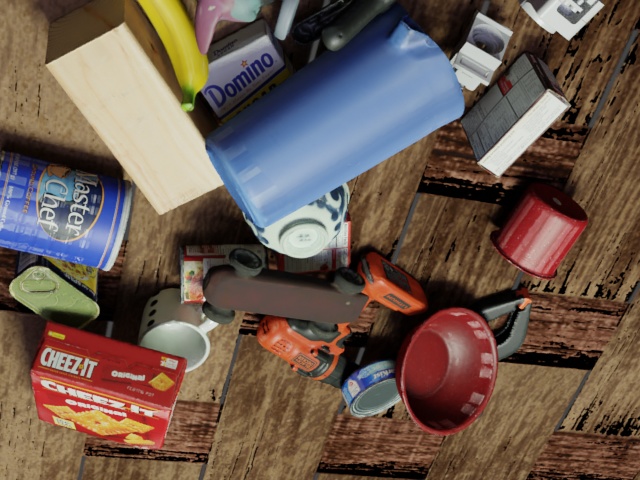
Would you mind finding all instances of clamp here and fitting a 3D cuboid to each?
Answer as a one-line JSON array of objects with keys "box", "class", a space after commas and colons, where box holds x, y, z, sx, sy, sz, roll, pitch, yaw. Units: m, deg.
[{"box": [0.047, -0.239, 1.046, 0.171, 0.120, 0.039, -38, 116, -15], "class": "clamp"}, {"box": [0.194, 0.137, 1.397, 0.164, 0.036, 0.210, 24, 118, -17], "class": "clamp"}]

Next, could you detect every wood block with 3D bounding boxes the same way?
[{"box": [-0.181, -0.139, 1.086, 0.090, 0.091, 0.206, -25, 127, 10], "class": "wood block"}]

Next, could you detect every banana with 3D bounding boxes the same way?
[{"box": [-0.156, -0.223, 1.029, 0.037, 0.069, 0.198, -25, 102, 17], "class": "banana"}]

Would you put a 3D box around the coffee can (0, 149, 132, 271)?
[{"box": [-0.284, -0.031, 1.148, 0.140, 0.103, 0.103, 14, 125, -19], "class": "coffee can"}]

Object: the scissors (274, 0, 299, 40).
[{"box": [-0.013, -0.275, 1.007, 0.016, 0.096, 0.202, 16, 128, -4], "class": "scissors"}]

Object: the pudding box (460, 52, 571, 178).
[{"box": [0.208, -0.135, 1.148, 0.039, 0.090, 0.114, 27, 119, -26], "class": "pudding box"}]

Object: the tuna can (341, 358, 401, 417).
[{"box": [0.071, 0.189, 1.370, 0.086, 0.034, 0.086, -19, 147, -14], "class": "tuna can"}]

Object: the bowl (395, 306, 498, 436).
[{"box": [0.147, 0.159, 1.334, 0.161, 0.055, 0.162, -4, 97, -35], "class": "bowl"}]

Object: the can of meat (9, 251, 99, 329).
[{"box": [-0.299, 0.042, 1.215, 0.057, 0.084, 0.102, -35, 125, 19], "class": "can of meat"}]

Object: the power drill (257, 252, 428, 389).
[{"box": [0.042, 0.110, 1.338, 0.188, 0.057, 0.184, -40, 131, 20], "class": "power drill"}]

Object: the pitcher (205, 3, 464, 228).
[{"box": [0.013, -0.114, 1.070, 0.242, 0.145, 0.149, -33, 113, -7], "class": "pitcher"}]

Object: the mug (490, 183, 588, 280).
[{"box": [0.268, -0.014, 1.264, 0.117, 0.093, 0.082, -2, 130, -48], "class": "mug"}]

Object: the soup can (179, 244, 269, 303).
[{"box": [-0.113, 0.039, 1.253, 0.102, 0.068, 0.068, -1, 128, -9], "class": "soup can"}]

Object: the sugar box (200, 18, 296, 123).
[{"box": [-0.056, -0.139, 1.133, 0.093, 0.048, 0.176, -26, 129, 13], "class": "sugar box"}]

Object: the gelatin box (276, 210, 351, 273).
[{"box": [-0.008, 0.002, 1.263, 0.089, 0.030, 0.073, -4, 127, -5], "class": "gelatin box"}]

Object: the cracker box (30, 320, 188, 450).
[{"box": [-0.252, 0.180, 1.266, 0.164, 0.072, 0.214, 16, 155, -5], "class": "cracker box"}]
